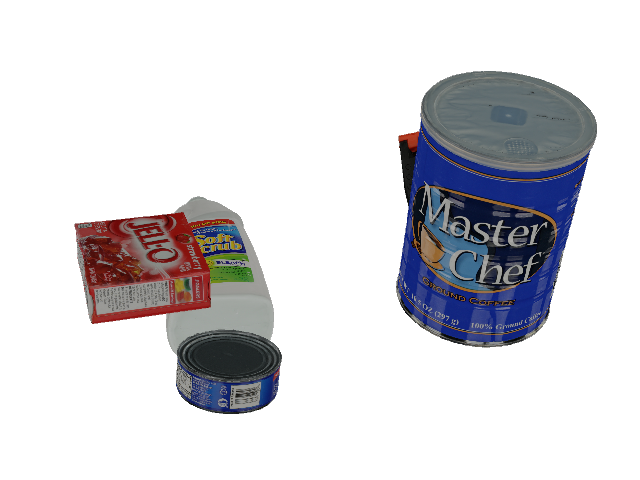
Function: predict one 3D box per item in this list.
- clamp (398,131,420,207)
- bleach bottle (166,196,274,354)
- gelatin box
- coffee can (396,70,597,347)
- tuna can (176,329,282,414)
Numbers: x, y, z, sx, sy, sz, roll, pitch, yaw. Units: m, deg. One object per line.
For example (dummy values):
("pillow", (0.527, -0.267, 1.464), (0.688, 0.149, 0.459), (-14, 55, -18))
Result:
("clamp", (0.100, -0.006, 0.915), (0.039, 0.171, 0.120), (-17, 20, 14))
("bleach bottle", (-0.116, 0.022, 1.074), (0.102, 0.068, 0.251), (-3, 28, -14))
("gelatin box", (-0.112, 0.014, 0.668), (0.073, 0.030, 0.089), (-7, 28, -15))
("coffee can", (0.105, -0.019, 0.664), (0.103, 0.140, 0.103), (3, 38, -2))
("tuna can", (-0.075, 0.107, 0.876), (0.086, 0.034, 0.086), (5, 22, -2))
